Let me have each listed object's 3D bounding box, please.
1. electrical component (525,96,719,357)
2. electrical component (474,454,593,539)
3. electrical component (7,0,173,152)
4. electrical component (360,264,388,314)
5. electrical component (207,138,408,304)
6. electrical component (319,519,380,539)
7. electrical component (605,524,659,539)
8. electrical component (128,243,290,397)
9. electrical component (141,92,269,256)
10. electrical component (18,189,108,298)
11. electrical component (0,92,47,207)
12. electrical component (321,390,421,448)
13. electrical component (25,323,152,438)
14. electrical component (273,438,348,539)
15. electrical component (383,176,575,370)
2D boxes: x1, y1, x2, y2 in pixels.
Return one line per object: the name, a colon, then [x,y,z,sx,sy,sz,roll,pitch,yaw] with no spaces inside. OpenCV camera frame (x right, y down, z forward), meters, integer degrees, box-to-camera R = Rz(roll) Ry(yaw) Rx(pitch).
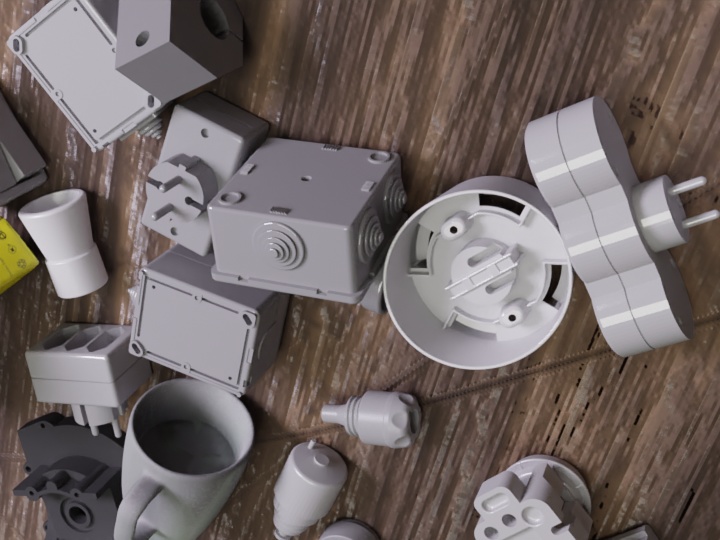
electrical component: [0.146,-0.026,0.556,0.074,0.052,0.138,-20,104,28]
electrical component: [0.107,0.147,0.644,0.058,0.057,0.078,-36,96,30]
electrical component: [-0.143,-0.120,0.630,0.062,0.061,0.096,-28,108,29]
electrical component: [0.000,0.000,0.634,0.046,0.040,0.040,21,118,19]
electrical component: [-0.028,-0.031,0.598,0.100,0.099,0.048,9,126,18]
electrical component: [-0.013,0.198,0.715,0.045,0.055,0.045,8,115,18]
electrical component: [0.169,0.210,0.650,0.056,0.050,0.089,-30,99,29]
electrical component: [-0.097,0.025,0.670,0.096,0.061,0.061,20,118,13]
electrical component: [-0.100,-0.051,0.630,0.047,0.075,0.083,28,119,9]
electrical component: [-0.190,-0.015,0.702,0.044,0.044,0.065,-4,115,23]
electrical component: [-0.254,-0.082,0.685,0.061,0.061,0.096,-20,104,28]
electrical component: [0.006,0.092,0.674,0.061,0.035,0.035,2,113,23]
electrical component: [-0.181,0.081,0.736,0.066,0.047,0.076,1,114,21]
electrical component: [-0.038,0.150,0.713,0.040,0.040,0.078,30,120,7]
electrical component: [0.069,-0.001,0.591,0.099,0.064,0.099,8,115,19]
